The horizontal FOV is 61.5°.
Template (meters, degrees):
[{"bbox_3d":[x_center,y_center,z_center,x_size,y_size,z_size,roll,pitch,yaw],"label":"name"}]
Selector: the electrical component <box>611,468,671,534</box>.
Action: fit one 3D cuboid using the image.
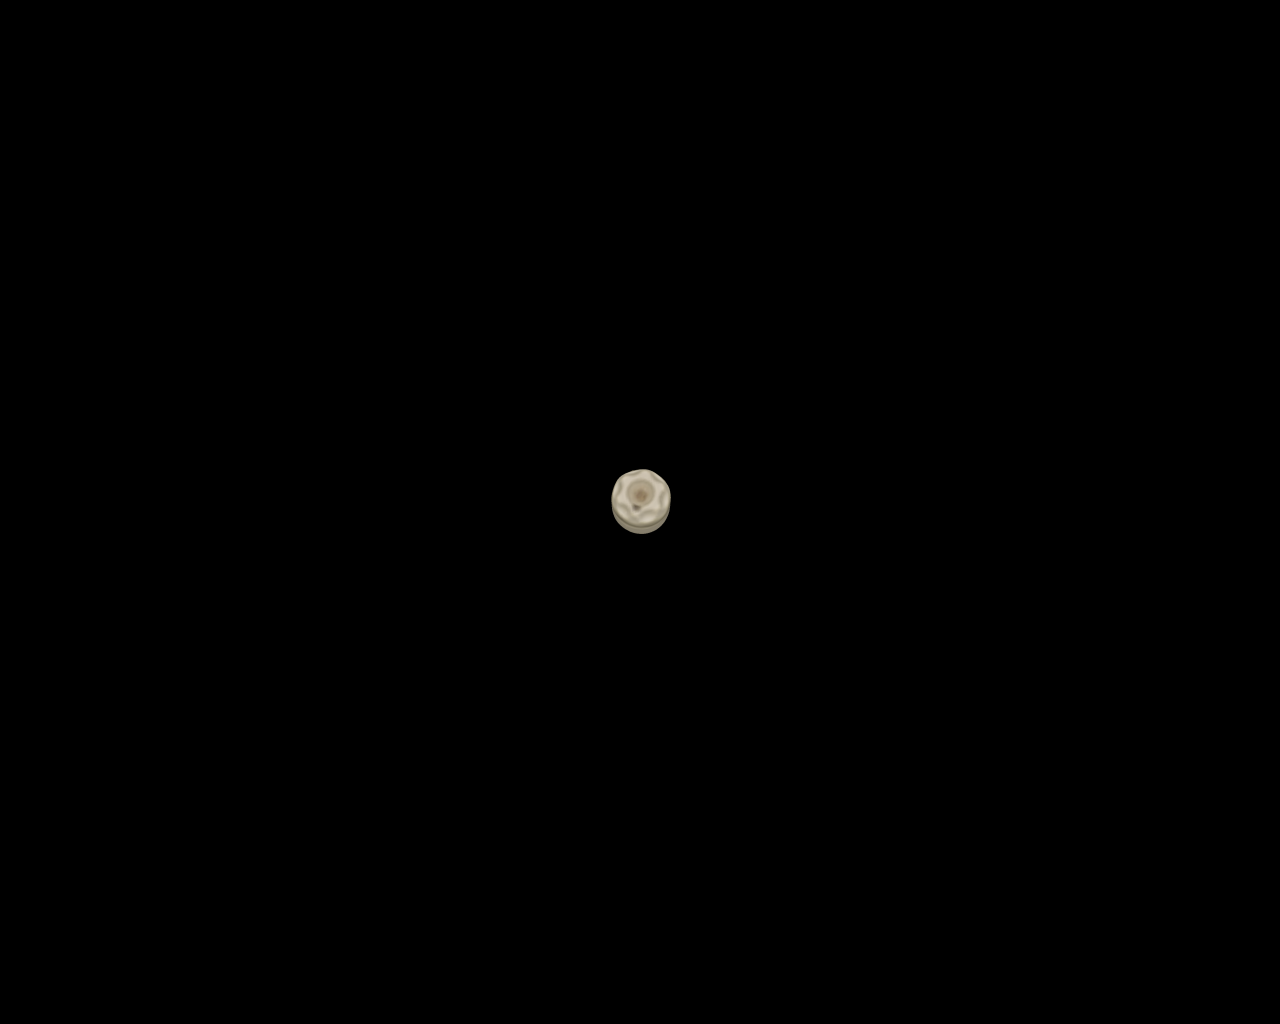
[{"bbox_3d":[0.001,-0.003,0.650,0.035,0.035,0.061,0,-17,0],"label":"electrical component"}]
